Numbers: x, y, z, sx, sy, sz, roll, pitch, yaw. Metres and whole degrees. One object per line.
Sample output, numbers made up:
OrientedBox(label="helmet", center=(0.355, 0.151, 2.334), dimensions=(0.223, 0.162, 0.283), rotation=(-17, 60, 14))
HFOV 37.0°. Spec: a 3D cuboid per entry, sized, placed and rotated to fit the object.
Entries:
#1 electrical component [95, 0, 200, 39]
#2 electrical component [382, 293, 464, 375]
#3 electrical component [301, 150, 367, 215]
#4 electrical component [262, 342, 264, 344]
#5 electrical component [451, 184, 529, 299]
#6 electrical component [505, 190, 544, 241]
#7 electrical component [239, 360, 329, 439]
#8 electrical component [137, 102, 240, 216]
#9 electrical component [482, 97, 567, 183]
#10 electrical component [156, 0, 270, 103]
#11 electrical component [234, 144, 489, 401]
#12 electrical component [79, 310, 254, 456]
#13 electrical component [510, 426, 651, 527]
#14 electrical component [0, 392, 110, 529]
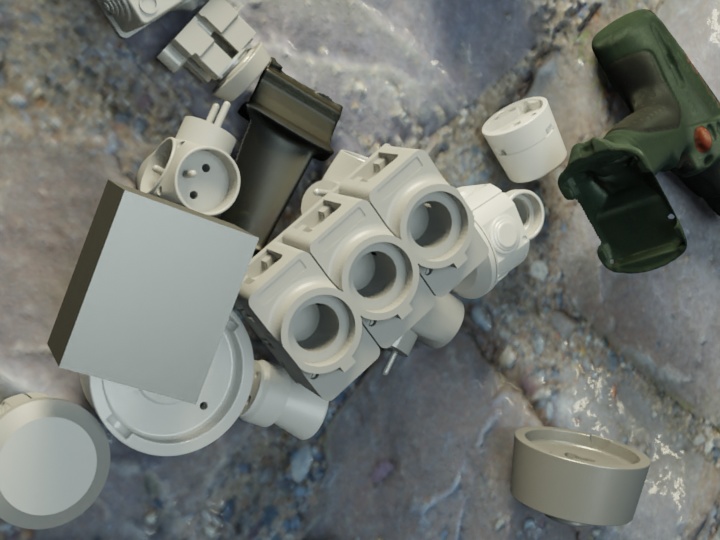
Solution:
OrientedBox(label="electrical component", center=(-0.135, -0.210, 0.687), dimensions=(0.100, 0.048, 0.099), rotation=(-39, 111, -21))
OrientedBox(label="electrical component", center=(0.028, 0.039, 0.801), dimensions=(0.077, 0.044, 0.079), rotation=(32, 78, -27))
OrientedBox(label="electrical component", center=(-0.015, -0.042, 0.749), dimensions=(0.079, 0.043, 0.077), rotation=(2, 111, -63))
OrientedBox(label="electrical component", center=(-0.039, 0.027, 0.754), dimensions=(0.078, 0.058, 0.057), rotation=(9, 88, -37))
OrientedBox(label="electrical component", center=(0.083, -0.023, 0.808), dimensions=(0.051, 0.080, 0.080), rotation=(-33, 109, -29))
OrientedBox(label="electrical component", center=(0.115, -0.043, 0.843), dimensions=(0.040, 0.046, 0.040), rotation=(-2, 95, -29))
OrientedBox(label="electrical component", center=(-0.056, 0.091, 0.757), dimensions=(0.055, 0.045, 0.045), rotation=(23, 83, -28))
OrientedBox(label="electrical component", center=(-0.106, -0.074, 0.698), dimensions=(0.044, 0.077, 0.079), rotation=(27, 80, -28))
OrientedBox(label="electrical component", center=(0.130, -0.101, 0.843), dimensions=(0.055, 0.055, 0.047), rotation=(-40, 115, -21))
OrientedBox(label="electrical component", center=(-0.094, -0.146, 0.718), dimensions=(0.055, 0.048, 0.066), rotation=(43, 73, -17))
OrientedBox(label="electrical component", center=(0.000, 0.000, 0.697), dimensions=(0.150, 0.062, 0.089), rotation=(-42, 114, -14))
OrientedBox(label="electrical component", center=(-0.131, 0.062, 0.703), dimensions=(0.108, 0.060, 0.108), rotation=(-2, 94, -28))
OrientedBox(label="electrical component", center=(0.172, 0.169, 0.860), dimensions=(0.108, 0.108, 0.060), rotation=(6, 97, -30))
OrientedBox(label="electrical component", center=(-0.202, 0.117, 0.673), dimensions=(0.080, 0.051, 0.080), rotation=(-3, 95, -29))
